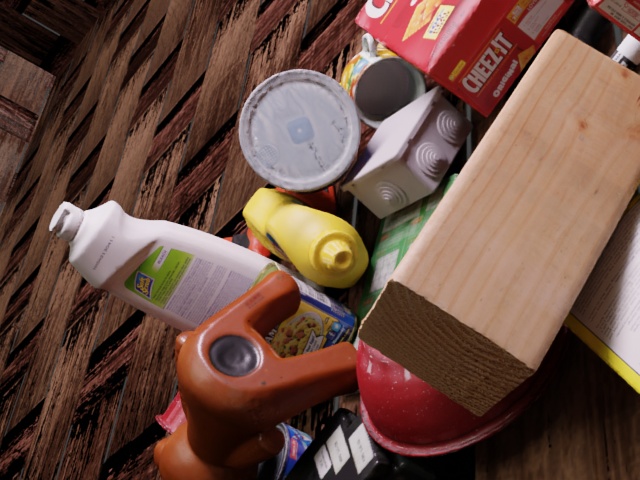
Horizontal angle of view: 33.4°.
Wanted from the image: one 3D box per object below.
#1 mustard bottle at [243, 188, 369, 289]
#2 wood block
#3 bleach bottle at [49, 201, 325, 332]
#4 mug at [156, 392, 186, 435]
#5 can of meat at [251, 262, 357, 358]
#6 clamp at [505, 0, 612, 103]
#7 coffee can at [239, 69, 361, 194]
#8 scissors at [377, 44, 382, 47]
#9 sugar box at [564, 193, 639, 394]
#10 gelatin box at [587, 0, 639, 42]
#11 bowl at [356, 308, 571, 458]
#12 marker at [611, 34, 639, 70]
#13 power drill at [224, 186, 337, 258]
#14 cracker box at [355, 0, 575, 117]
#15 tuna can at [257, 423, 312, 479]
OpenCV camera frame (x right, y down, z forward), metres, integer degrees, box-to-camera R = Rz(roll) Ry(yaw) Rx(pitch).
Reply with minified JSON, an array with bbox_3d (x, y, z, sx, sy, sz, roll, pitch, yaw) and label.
[{"bbox_3d":[-0.006,0.002,0.942,0.058,0.096,0.192,-53,18,-3],"label":"mustard bottle"},{"bbox_3d":[0.118,-0.013,0.630,0.206,0.090,0.091,-55,-6,-26],"label":"wood block"},{"bbox_3d":[-0.124,0.027,0.979,0.102,0.250,0.068,-60,23,2],"label":"bleach bottle"},{"bbox_3d":[-0.086,0.154,0.963,0.081,0.093,0.117,-57,17,-3],"label":"mug"},{"bbox_3d":[-0.029,0.083,0.898,0.102,0.083,0.057,-57,23,8],"label":"can of meat"},{"bbox_3d":[0.179,-0.145,0.817,0.171,0.039,0.120,-63,19,-4],"label":"clamp"},{"bbox_3d":[-0.016,-0.094,0.962,0.103,0.103,0.140,-60,0,2],"label":"coffee can"},{"bbox_3d":[0.090,-0.183,1.074,0.096,0.016,0.201,-48,26,32],"label":"scissors"},{"bbox_3d":[0.199,0.046,0.552,0.093,0.048,0.176,-57,26,11],"label":"sugar box"},{"bbox_3d":[0.230,-0.171,0.696,0.089,0.073,0.030,-48,25,31],"label":"gelatin box"},{"bbox_3d":[0.080,0.062,0.702,0.162,0.055,0.162,-30,30,19],"label":"bowl"},{"bbox_3d":[0.189,-0.094,0.762,0.121,0.020,0.020,-53,24,19],"label":"marker"},{"bbox_3d":[-0.057,0.011,1.106,0.188,0.057,0.184,-51,26,23],"label":"power drill"},{"bbox_3d":[0.123,-0.208,0.862,0.164,0.072,0.214,-54,24,10],"label":"cracker box"},{"bbox_3d":[-0.039,0.195,0.888,0.086,0.033,0.086,-46,27,32],"label":"tuna can"}]
